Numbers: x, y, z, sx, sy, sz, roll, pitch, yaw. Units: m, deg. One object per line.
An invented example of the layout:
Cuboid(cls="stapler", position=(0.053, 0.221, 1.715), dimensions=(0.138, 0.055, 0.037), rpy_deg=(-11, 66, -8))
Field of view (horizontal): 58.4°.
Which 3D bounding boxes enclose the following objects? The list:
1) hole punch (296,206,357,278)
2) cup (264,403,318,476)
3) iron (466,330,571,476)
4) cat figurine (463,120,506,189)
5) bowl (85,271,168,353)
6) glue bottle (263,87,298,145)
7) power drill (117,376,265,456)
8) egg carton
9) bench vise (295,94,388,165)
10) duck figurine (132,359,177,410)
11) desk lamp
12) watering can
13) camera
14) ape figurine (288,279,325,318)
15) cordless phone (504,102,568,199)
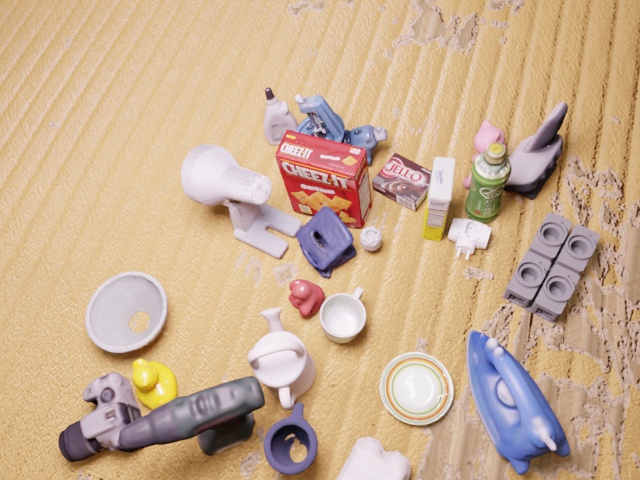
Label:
Cuboid(cls="hole punch", position=(0.011, 0.004, 1.156), dimensions=(0.101, 0.091, 0.108), rpy_deg=(-34, 64, -9))
Cuboid(cls="cup", position=(-0.042, 0.348, 0.994), dimensions=(0.091, 0.095, 0.118), rpy_deg=(6, 65, 11))
Cuboid(cls="iron", position=(0.320, 0.250, 0.966), dimensions=(0.118, 0.141, 0.258), rpy_deg=(-22, 63, -3))
Cuboid(cls="cat figurine", position=(0.345, -0.178, 1.183), dimensions=(0.067, 0.118, 0.128), rpy_deg=(15, 67, 15))
Cuboid(cls="bowl", position=(-0.375, 0.152, 1.147), dimensions=(0.167, 0.075, 0.167), rpy_deg=(-3, 64, 6))
Cuboid(cls="glue bottle", position=(-0.095, -0.276, 1.260), dimensions=(0.078, 0.173, 0.037), rpy_deg=(-11, 63, 3))
Cuboid(cls="power drill", position=(-0.195, 0.308, 0.971), dimensions=(0.229, 0.209, 0.075), rpy_deg=(-24, 63, -4))
Cuboid(cls="egg carton", position=(0.081, 0.416, 0.959), dimensions=(0.107, 0.069, 0.150), rpy_deg=(24, 70, 18))
Cuboid(cls="bench vise", position=(0.030, -0.241, 1.200), dimensions=(0.207, 0.220, 0.121), rpy_deg=(-17, 63, -1))
Cuboid(cls="duck figurine", position=(-0.318, 0.269, 1.076), dimensions=(0.077, 0.086, 0.104), rpy_deg=(-32, 64, -8))
Cuboid(cls="desk lamp", position=(-0.155, -0.085, 1.153), dimensions=(0.202, 0.214, 0.118), rpy_deg=(24, 70, 18))
Cuboid(cls="watering can", position=(-0.074, 0.206, 1.012), dimensions=(0.101, 0.194, 0.172), rpy_deg=(-32, 64, -8))
Cuboid(cls="camera", position=(-0.409, 0.333, 1.049), dimensions=(0.137, 0.101, 0.143), rpy_deg=(-25, 63, -4))
Cuboid(cls="ape figurine", position=(-0.031, 0.107, 1.111), dimensions=(0.076, 0.092, 0.078), rpy_deg=(-5, 64, 6))
Cuboid(cls="cordless phone", position=(0.427, -0.181, 1.135), dimensions=(0.094, 0.185, 0.148), rpy_deg=(29, 71, 20))
